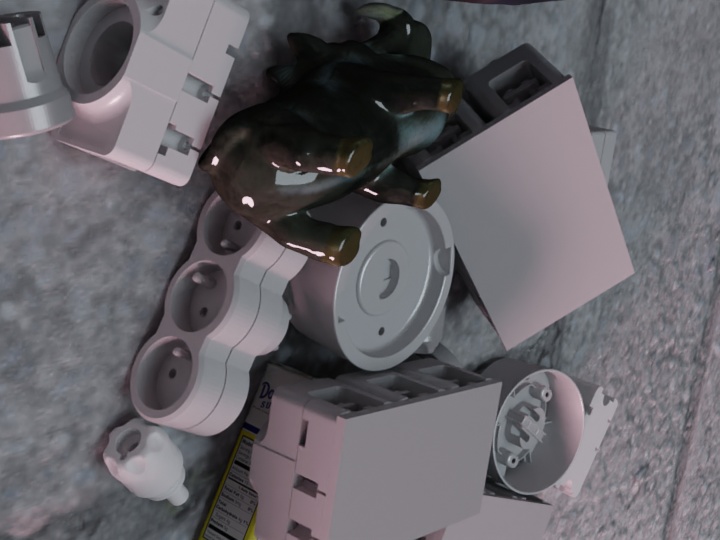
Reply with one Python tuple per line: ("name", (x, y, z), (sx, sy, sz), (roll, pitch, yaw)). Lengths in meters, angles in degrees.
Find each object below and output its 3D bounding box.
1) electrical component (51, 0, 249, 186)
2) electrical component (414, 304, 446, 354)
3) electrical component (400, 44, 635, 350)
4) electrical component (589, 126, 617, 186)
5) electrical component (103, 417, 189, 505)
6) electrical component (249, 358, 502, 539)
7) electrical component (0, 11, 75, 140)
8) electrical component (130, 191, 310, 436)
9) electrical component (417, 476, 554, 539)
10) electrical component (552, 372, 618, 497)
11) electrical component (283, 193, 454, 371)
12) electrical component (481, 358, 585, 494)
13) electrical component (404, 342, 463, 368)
("electrical component", (-0.100, -0.093, 0.497), (0.056, 0.050, 0.089), (22, 88, -52))
("electrical component", (0.036, 0.022, 0.711), (0.043, 0.043, 0.062), (-9, 110, -48))
("electrical component", (0.103, -0.045, 0.712), (0.105, 0.060, 0.186), (-31, 134, 0))
("electrical component", (0.146, -0.065, 0.800), (0.076, 0.047, 0.083), (-10, 113, -47))
("electrical component", (-0.111, 0.108, 0.581), (0.035, 0.035, 0.061), (-51, 140, -22))
("electrical component", (0.011, 0.108, 0.633), (0.150, 0.062, 0.089), (-4, 106, -50))
("electrical component", (-0.146, -0.083, 0.456), (0.040, 0.040, 0.046), (-29, 120, -39))
("electrical component", (-0.064, 0.025, 0.587), (0.074, 0.052, 0.138), (29, 83, -51))
("electrical component", (0.074, 0.202, 0.816), (0.150, 0.062, 0.089), (22, 88, -51))
("electrical component", (0.167, 0.135, 0.902), (0.050, 0.056, 0.089), (36, 77, -50))
("electrical component", (0.000, 0.000, 0.645), (0.108, 0.060, 0.108), (-23, 122, -43))
("electrical component", (0.125, 0.120, 0.839), (0.099, 0.064, 0.099), (-23, 122, -43))
("electrical component", (0.039, 0.079, 0.738), (0.055, 0.048, 0.066), (-41, 133, -22))
